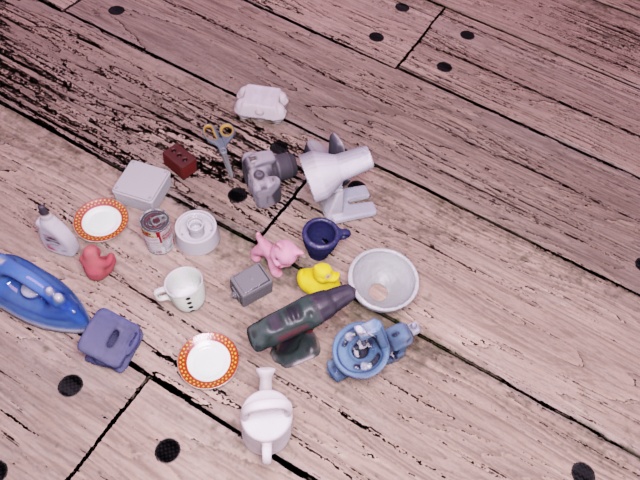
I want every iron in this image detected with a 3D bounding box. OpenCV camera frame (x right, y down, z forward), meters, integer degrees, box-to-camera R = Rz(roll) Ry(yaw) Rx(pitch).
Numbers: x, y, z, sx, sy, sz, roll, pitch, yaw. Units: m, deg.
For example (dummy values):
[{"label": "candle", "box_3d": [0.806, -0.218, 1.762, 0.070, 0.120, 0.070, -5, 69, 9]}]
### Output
[{"label": "iron", "box_3d": [-0.603, 0.105, 1.219, 0.258, 0.141, 0.119, 25, 58, 10]}]

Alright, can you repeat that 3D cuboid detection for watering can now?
[{"label": "watering can", "box_3d": [-0.105, 0.332, 1.095, 0.101, 0.194, 0.172, -20, 61, -18]}]

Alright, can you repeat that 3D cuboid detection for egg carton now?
[{"label": "egg carton", "box_3d": [-0.167, -0.387, 1.632, 0.150, 0.069, 0.107, 7, 56, -2]}]

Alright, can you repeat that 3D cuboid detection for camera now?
[{"label": "camera", "box_3d": [-0.123, -0.176, 1.481, 0.137, 0.101, 0.143, -16, 60, -16]}]

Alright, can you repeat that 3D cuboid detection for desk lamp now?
[{"label": "desk lamp", "box_3d": [0.046, -0.142, 1.410, 0.203, 0.213, 0.117, -12, 59, -14]}]

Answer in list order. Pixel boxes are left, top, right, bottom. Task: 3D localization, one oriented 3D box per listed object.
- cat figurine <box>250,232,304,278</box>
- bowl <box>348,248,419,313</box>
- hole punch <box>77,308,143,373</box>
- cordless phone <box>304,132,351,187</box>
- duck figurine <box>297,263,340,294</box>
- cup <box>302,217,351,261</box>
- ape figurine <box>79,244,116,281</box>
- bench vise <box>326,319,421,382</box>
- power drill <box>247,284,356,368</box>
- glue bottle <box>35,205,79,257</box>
[{"label": "cat figurine", "box_3d": [-0.102, 0.025, 1.342, 0.127, 0.118, 0.067, 34, 60, 15]}, {"label": "bowl", "box_3d": [0.144, 0.106, 1.343, 0.167, 0.075, 0.167, 3, 57, -4]}, {"label": "hole punch", "box_3d": [-0.436, 0.209, 1.200, 0.101, 0.091, 0.109, 17, 57, 5]}, {"label": "cordless phone", "box_3d": [0.023, -0.230, 1.482, 0.094, 0.185, 0.147, -27, 64, -22]}, {"label": "duck figurine", "box_3d": [-0.001, 0.084, 1.334, 0.104, 0.086, 0.077, 14, 57, 3]}, {"label": "cup", "box_3d": [0.013, 0.005, 1.382, 0.118, 0.095, 0.091, -6, 58, -10]}, {"label": "ape figurine", "box_3d": [-0.510, 0.044, 1.299, 0.078, 0.092, 0.076, 13, 56, 2]}, {"label": "bench vise", "box_3d": [0.113, 0.199, 1.191, 0.208, 0.220, 0.121, -36, 67, -25]}, {"label": "power drill", "box_3d": [-0.039, 0.183, 1.191, 0.230, 0.208, 0.075, -21, 61, -18]}, {"label": "glue bottle", "box_3d": [-0.601, -0.026, 1.286, 0.078, 0.173, 0.037, 13, 56, 3]}]
